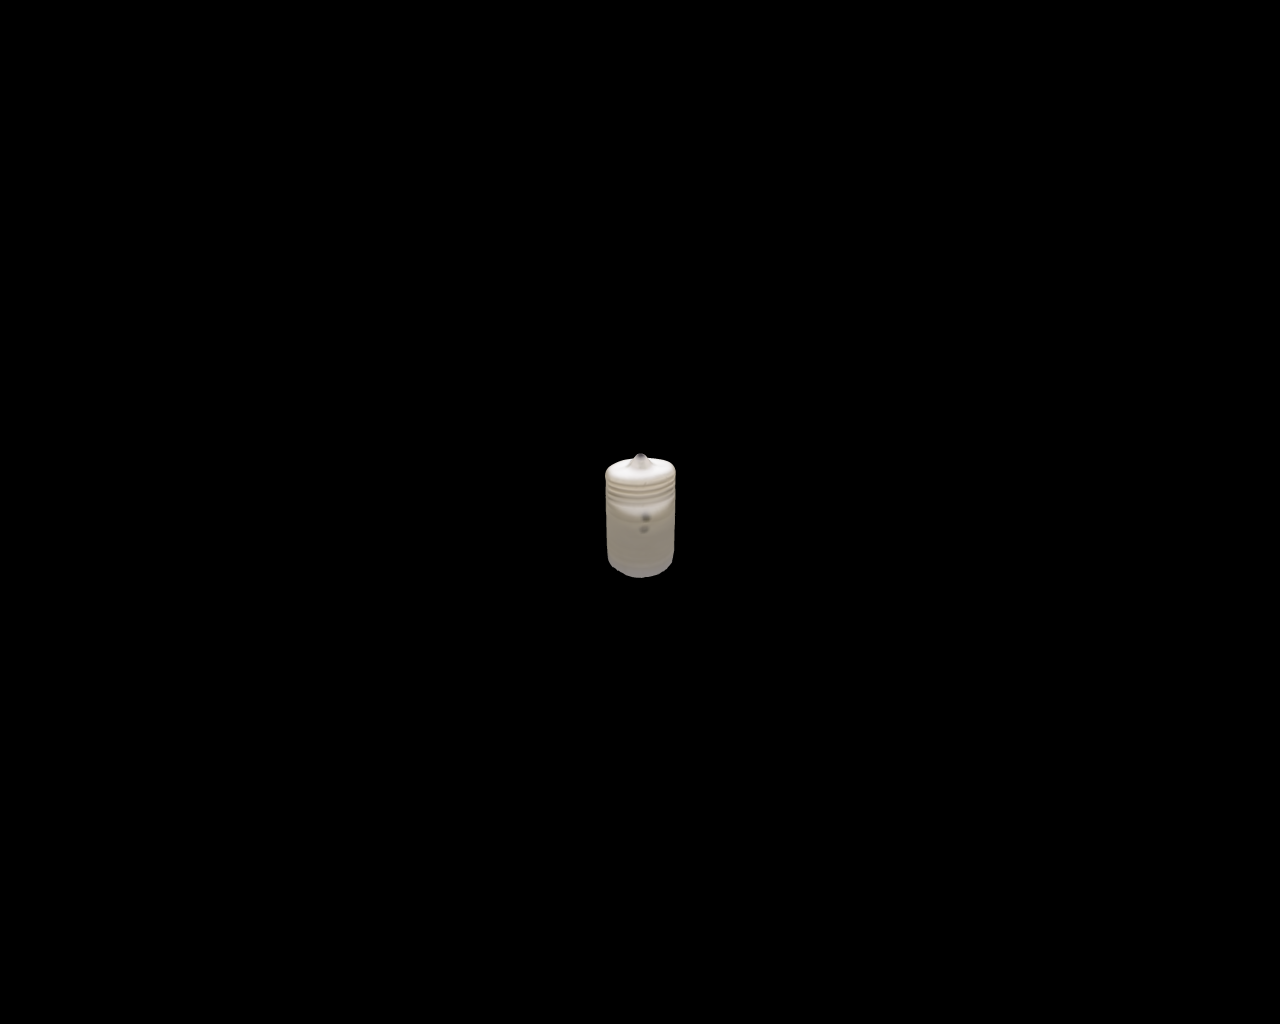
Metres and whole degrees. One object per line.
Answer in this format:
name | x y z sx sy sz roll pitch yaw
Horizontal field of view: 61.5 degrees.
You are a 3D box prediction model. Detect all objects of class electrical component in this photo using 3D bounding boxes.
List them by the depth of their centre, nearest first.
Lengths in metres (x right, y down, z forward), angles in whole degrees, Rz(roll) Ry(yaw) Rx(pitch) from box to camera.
electrical component | 0.001 -0.003 0.650 0.043 0.080 0.043 0 36 0
